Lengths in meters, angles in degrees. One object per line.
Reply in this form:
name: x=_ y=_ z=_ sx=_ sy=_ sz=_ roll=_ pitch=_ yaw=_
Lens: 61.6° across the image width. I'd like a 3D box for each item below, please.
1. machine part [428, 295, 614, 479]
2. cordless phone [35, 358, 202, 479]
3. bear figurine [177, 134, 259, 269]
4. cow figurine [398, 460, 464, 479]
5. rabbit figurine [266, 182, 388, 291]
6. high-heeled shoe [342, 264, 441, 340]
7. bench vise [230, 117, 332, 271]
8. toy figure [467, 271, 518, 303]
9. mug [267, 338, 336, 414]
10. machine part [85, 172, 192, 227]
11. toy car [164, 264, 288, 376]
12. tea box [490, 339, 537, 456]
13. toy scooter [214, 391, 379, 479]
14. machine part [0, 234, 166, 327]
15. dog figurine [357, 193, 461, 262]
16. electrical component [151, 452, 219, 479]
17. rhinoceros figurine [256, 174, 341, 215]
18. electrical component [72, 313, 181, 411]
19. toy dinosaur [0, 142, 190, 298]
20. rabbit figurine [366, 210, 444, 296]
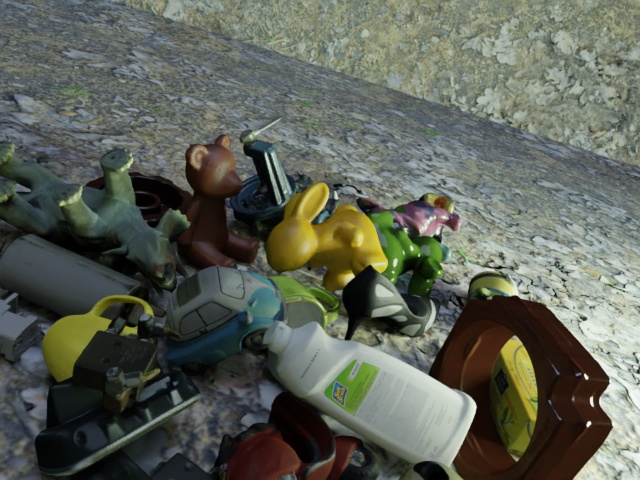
machine part: x=0.224 y=0.183 z=0.632 sx=0.087 sy=0.201 sz=0.201 roll=12 pitch=28 yaw=-22
cordless phone: x=-0.153 y=0.193 z=0.493 sx=0.184 sy=0.088 sz=0.146 roll=30 pitch=29 yaw=28
bear figurine: x=-0.155 y=-0.054 z=0.840 sx=0.132 sy=0.195 sz=0.120 roll=26 pitch=26 yaw=12
cow figurine: x=0.157 y=0.276 z=0.493 sx=0.195 sy=0.085 sz=0.127 roll=31 pitch=37 yaw=10
rabbit figurine: x=-0.002 y=-0.002 z=0.804 sx=0.173 sy=0.162 sz=0.122 roll=-6 pitch=-6 yaw=-30
high-heeled shoe: x=0.124 y=0.079 z=0.820 sx=0.249 sy=0.145 sz=0.086 roll=-13 pitch=42 yaw=-42
bench vise: x=-0.072 y=-0.077 z=0.916 sx=0.224 sy=0.240 sz=0.129 roll=23 pitch=54 yaw=37
toy figure: x=0.296 y=0.110 z=0.941 sx=0.089 sy=0.082 sz=0.180 roll=29 pitch=32 yaw=15
mug: x=-0.005 y=0.152 z=0.680 sx=0.107 sy=0.080 sz=0.109 roll=22 pitch=35 yaw=25
machine part: x=-0.302 y=-0.054 z=0.901 sx=0.179 sy=0.056 sz=0.179 roll=13 pitch=28 yaw=-7
toy car: x=-0.129 y=0.084 z=0.651 sx=0.162 sy=0.102 sz=0.109 roll=-25 pitch=36 yaw=3
tea box: x=0.289 y=0.218 z=0.749 sx=0.098 sy=0.068 sz=0.170 roll=16 pitch=27 yaw=-10
toy scooter: x=-0.037 y=0.215 z=0.548 sx=0.184 sy=0.075 sz=0.135 roll=-1 pitch=35 yaw=-44
machine part: x=-0.307 y=0.058 z=0.671 sx=0.243 sy=0.079 sz=0.079 roll=22 pitch=28 yaw=6
dog figurine: x=0.170 y=-0.041 z=1.115 sx=0.219 sy=0.108 sz=0.192 roll=11 pitch=29 yaw=-9
electrical component: x=-0.131 y=0.235 z=0.514 sx=0.063 sy=0.021 sz=0.094 roll=28 pitch=30 yaw=19
rhinoceros figurine: x=-0.046 y=-0.078 z=1.042 sx=0.191 sy=0.112 sz=0.073 roll=22 pitch=24 yaw=24
electrical component: x=-0.179 y=0.107 z=0.498 sx=0.078 sy=0.045 sz=0.102 roll=21 pitch=28 yaw=0
toy dinosaur: x=-0.348 y=-0.031 z=0.754 sx=0.405 sy=0.192 sz=0.131 roll=12 pitch=50 yaw=19
rabbit figurine: x=0.159 y=0.027 z=0.963 sx=0.170 sy=0.121 sz=0.159 roll=-2 pitch=40 yaw=-29
